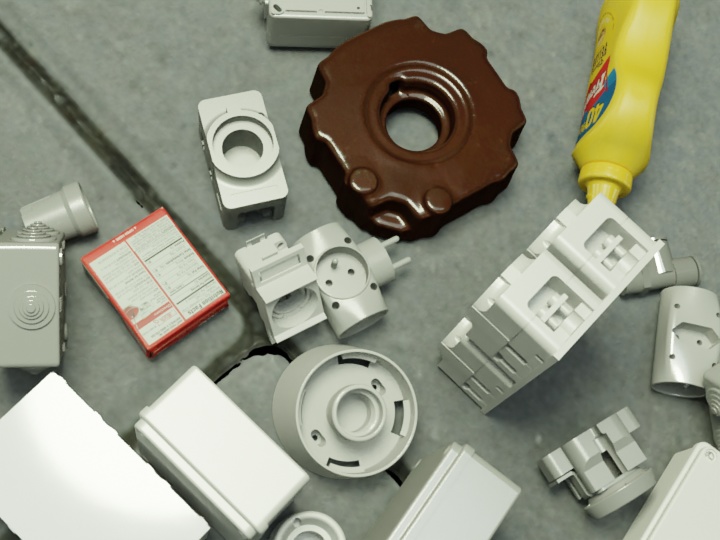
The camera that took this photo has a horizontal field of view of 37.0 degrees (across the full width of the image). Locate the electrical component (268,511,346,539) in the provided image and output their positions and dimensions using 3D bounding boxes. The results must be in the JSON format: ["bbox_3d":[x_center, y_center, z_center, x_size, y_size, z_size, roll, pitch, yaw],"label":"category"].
[{"bbox_3d":[-0.036,0.194,0.744,0.055,0.047,0.055,2,72,-7],"label":"electrical component"}]

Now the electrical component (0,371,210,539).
[{"bbox_3d":[-0.185,0.156,0.728,0.150,0.061,0.089,43,72,7],"label":"electrical component"}]

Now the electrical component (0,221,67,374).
[{"bbox_3d":[-0.228,0.018,0.740,0.048,0.100,0.099,0,98,-13],"label":"electrical component"}]

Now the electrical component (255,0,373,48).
[{"bbox_3d":[-0.041,-0.216,0.865,0.096,0.061,0.061,0,74,-8],"label":"electrical component"}]

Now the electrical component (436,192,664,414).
[{"bbox_3d":[0.120,0.026,0.744,0.060,0.186,0.105,44,72,7],"label":"electrical component"}]

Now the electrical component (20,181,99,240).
[{"bbox_3d":[-0.223,-0.039,0.797,0.046,0.040,0.040,-23,77,-8],"label":"electrical component"}]

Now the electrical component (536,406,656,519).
[{"bbox_3d":[0.178,0.144,0.784,0.078,0.058,0.057,-28,75,-15],"label":"electrical component"}]

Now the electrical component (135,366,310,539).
[{"bbox_3d":[-0.094,0.130,0.724,0.109,0.108,0.056,43,69,7],"label":"electrical component"}]

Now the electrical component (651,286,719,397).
[{"bbox_3d":[0.268,0.059,0.829,0.079,0.043,0.077,12,71,-4],"label":"electrical component"}]

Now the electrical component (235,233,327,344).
[{"bbox_3d":[-0.060,0.011,0.786,0.042,0.081,0.063,-26,50,-16],"label":"electrical component"}]

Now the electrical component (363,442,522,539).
[{"bbox_3d":[0.046,0.179,0.728,0.056,0.108,0.108,37,72,2],"label":"electrical component"}]

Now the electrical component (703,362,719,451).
[{"bbox_3d":[0.307,0.097,0.799,0.100,0.048,0.099,-29,121,-15],"label":"electrical component"}]

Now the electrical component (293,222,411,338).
[{"bbox_3d":[0.000,0.000,0.811,0.079,0.044,0.077,-26,78,-14],"label":"electrical component"}]

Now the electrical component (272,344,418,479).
[{"bbox_3d":[-0.010,0.102,0.780,0.099,0.064,0.099,2,83,-16],"label":"electrical component"}]

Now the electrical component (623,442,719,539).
[{"bbox_3d":[0.257,0.200,0.777,0.109,0.056,0.108,36,72,4],"label":"electrical component"}]

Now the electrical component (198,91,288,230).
[{"bbox_3d":[-0.090,-0.085,0.820,0.050,0.055,0.089,-13,75,-12],"label":"electrical component"}]
